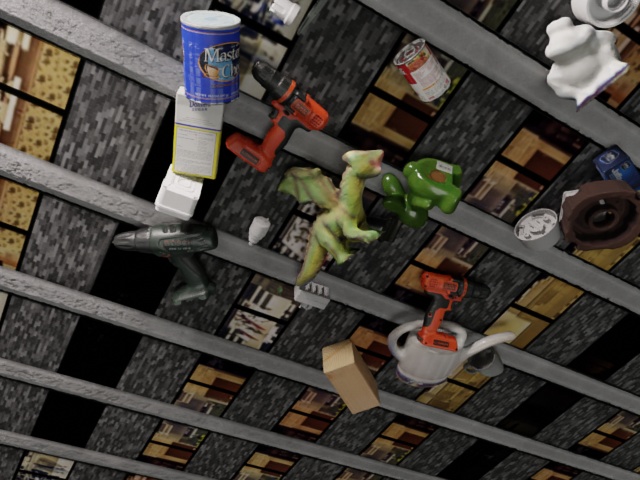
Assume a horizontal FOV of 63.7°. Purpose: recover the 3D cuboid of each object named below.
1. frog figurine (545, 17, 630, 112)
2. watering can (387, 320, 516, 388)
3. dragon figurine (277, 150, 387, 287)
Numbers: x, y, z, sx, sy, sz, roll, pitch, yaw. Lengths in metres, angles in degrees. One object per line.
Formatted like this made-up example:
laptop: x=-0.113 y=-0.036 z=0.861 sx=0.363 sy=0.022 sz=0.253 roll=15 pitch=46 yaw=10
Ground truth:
frog figurine: x=0.486 y=-0.345 z=0.978 sx=0.124 sy=0.160 sz=0.135 roll=-37 pitch=-6 yaw=-36
watering can: x=0.346 y=0.310 z=1.415 sx=0.347 sy=0.219 sz=0.106 roll=7 pitch=34 yaw=-8
dragon figurine: x=0.003 y=-0.057 z=1.131 sx=0.404 sy=0.242 sz=0.124 roll=-36 pitch=2 yaw=38
